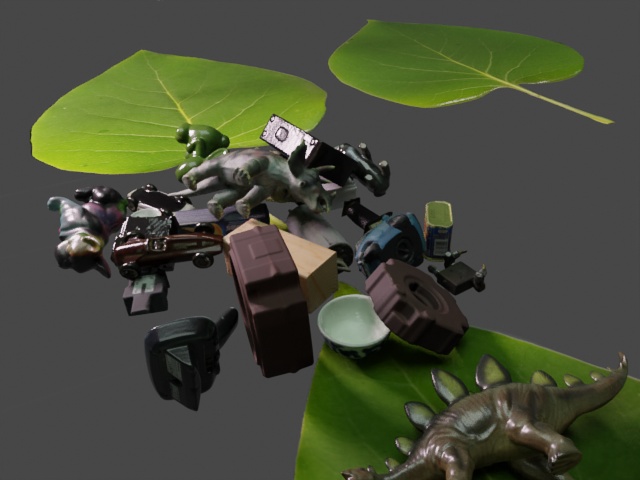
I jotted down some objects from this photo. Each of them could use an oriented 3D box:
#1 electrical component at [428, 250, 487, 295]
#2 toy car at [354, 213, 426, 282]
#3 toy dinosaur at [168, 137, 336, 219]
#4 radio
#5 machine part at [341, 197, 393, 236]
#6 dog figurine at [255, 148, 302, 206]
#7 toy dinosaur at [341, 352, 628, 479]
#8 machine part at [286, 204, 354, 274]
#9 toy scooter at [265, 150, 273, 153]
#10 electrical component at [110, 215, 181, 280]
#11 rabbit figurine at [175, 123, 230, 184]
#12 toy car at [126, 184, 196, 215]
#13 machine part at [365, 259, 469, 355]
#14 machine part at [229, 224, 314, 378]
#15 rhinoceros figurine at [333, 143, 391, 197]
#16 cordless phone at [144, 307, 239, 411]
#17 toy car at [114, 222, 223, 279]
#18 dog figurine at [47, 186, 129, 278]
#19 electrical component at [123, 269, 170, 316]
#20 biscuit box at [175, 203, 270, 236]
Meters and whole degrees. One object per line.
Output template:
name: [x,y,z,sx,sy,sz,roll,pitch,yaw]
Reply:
electrical component: [0.262,0.060,1.004,0.078,0.045,0.102,-16,36,-21]
toy car: [0.123,0.020,1.039,0.162,0.109,0.103,-38,23,-25]
toy dinosaur: [-0.149,-0.137,1.122,0.405,0.131,0.192,12,36,41]
radio: [-0.032,-0.211,1.244,0.131,0.073,0.230,22,10,-45]
machine part: [0.107,-0.048,1.185,0.084,0.039,0.139,-33,45,-25]
dog figurine: [-0.067,-0.145,1.245,0.191,0.121,0.172,6,50,26]
toy dinosaur: [0.246,0.238,0.697,0.471,0.104,0.199,-8,31,-15]
machine part: [-0.002,-0.003,1.090,0.079,0.079,0.243,-17,36,-20]
toy scooter: [-0.190,-0.173,1.359,0.135,0.075,0.184,13,42,24]
electrical component: [-0.345,0.017,1.068,0.115,0.058,0.134,-4,57,6]
rabbit figurine: [-0.309,-0.205,1.408,0.159,0.121,0.170,9,53,5]
toy car: [-0.372,-0.078,1.248,0.202,0.056,0.073,18,46,30]
machine part: [0.158,0.103,0.870,0.179,0.056,0.179,29,23,-14]
machine part: [-0.081,0.095,0.840,0.087,0.201,0.201,-15,36,-12]
rhinoceros figurine: [0.097,-0.181,1.320,0.073,0.112,0.190,-45,60,-9]
cordless phone: [-0.174,0.147,0.817,0.089,0.146,0.184,21,41,17]
toy car: [-0.281,0.015,0.995,0.202,0.053,0.089,-8,49,3]
dog figurine: [-0.465,-0.014,1.120,0.191,0.108,0.219,-23,43,-31]
electrical component: [-0.315,0.107,0.976,0.075,0.047,0.119,-10,35,-9]
biscuit box: [-0.209,-0.032,1.162,0.203,0.059,0.063,-5,33,-3]
